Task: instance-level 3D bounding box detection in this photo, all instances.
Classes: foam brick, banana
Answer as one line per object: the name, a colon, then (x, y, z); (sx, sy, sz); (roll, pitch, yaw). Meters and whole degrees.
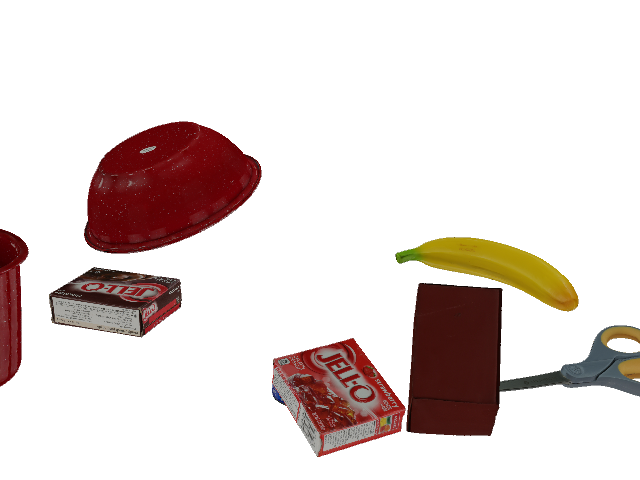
foam brick: (0.080, 0.072, 0.639); (0.051, 0.078, 0.053); (5, -30, 4)
banana: (0.174, 0.030, 1.060); (0.198, 0.037, 0.069); (14, 40, 35)

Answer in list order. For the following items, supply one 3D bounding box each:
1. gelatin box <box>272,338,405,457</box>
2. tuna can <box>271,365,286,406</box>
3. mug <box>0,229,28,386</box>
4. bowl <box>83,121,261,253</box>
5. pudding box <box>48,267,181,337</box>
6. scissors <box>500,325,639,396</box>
gelatin box: (0.012, 0.119, 0.829); (0.073, 0.030, 0.089); (-12, 40, -23)
tuna can: (-0.009, 0.153, 1.145); (0.086, 0.034, 0.086); (5, 13, -1)
mug: (-0.232, 0.046, 0.640); (0.093, 0.081, 0.117); (20, 26, 35)
bowl: (-0.134, -0.055, 0.899); (0.162, 0.055, 0.162); (-16, 28, 9)
pudding box: (-0.219, 0.065, 1.144); (0.114, 0.039, 0.090); (5, 18, 20)
scissors: (0.209, 0.099, 0.878); (0.201, 0.016, 0.096); (4, 30, -9)
